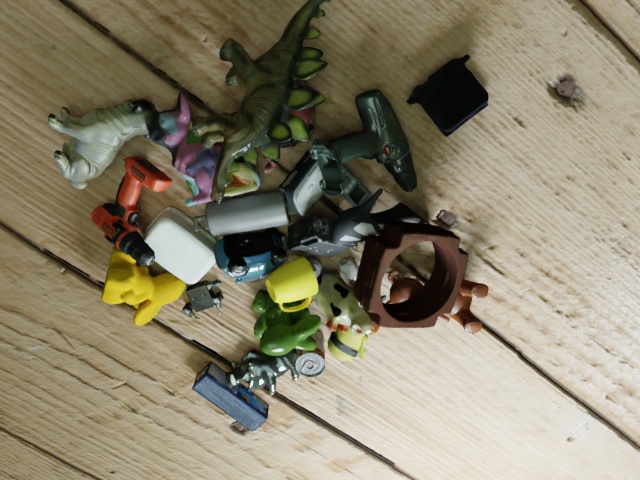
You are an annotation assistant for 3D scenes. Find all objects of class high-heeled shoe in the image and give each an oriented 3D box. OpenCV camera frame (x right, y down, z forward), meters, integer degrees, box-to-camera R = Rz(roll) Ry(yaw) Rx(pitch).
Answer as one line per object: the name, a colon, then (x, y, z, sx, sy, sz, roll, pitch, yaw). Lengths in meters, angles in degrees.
high-heeled shoe: (0.134, -0.014, 1.114, 0.248, 0.086, 0.145, 30, 102, -43)

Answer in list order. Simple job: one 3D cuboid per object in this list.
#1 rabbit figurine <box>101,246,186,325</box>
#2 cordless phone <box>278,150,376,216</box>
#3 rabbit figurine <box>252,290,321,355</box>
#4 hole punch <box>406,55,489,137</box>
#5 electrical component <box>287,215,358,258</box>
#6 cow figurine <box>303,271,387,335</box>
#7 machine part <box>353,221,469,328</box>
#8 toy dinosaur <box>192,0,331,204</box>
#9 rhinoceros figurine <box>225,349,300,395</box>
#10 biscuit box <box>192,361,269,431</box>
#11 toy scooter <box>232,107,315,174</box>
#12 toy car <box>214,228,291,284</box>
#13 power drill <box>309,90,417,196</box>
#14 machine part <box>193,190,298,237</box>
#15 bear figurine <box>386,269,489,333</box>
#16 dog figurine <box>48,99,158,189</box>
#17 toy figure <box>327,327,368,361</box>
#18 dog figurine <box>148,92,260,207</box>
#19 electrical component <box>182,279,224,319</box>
rabbit figurine: (-0.392, 0.110, 1.198, 0.173, 0.122, 0.162, 7, 117, -23)
cordless phone: (0.021, -0.092, 1.108, 0.184, 0.089, 0.146, 42, 75, -22)
rabbit figurine: (-0.082, 0.206, 1.203, 0.159, 0.170, 0.121, 9, 113, -3)
hole punch: (0.259, -0.276, 1.055, 0.142, 0.092, 0.116, -37, 78, 17)
electrical component: (-0.002, -0.003, 1.137, 0.115, 0.134, 0.058, 12, 70, -31)
cow figurine: (0.061, 0.138, 1.175, 0.085, 0.195, 0.127, 15, 111, -48)
machine part: (0.177, 0.068, 1.060, 0.201, 0.087, 0.200, 5, 108, -23)
toy dinosaur: (-0.090, -0.281, 0.984, 0.199, 0.105, 0.471, 21, 88, 6)
rhinoceros figurine: (-0.137, 0.313, 1.302, 0.190, 0.073, 0.112, -25, 112, 10)
biscuit box: (-0.220, 0.393, 1.344, 0.202, 0.059, 0.063, 42, 106, -16)
toy scooter: (-0.084, -0.211, 1.065, 0.184, 0.075, 0.135, -19, 89, 9)
toy car: (-0.148, 0.042, 1.180, 0.162, 0.109, 0.102, -11, 138, -12)
power drill: (0.092, -0.162, 1.056, 0.207, 0.086, 0.231, -29, 113, -21)
machine part: (-0.151, -0.057, 1.143, 0.243, 0.079, 0.079, -9, 113, 5)
bear figurine: (0.250, 0.129, 1.188, 0.196, 0.132, 0.120, 6, 100, -18)
dog figurine: (-0.414, -0.190, 1.068, 0.191, 0.121, 0.172, -3, 124, -7)
toy figure: (0.080, 0.199, 1.251, 0.089, 0.082, 0.180, 19, 115, -7)
dog figurine: (-0.231, -0.184, 1.071, 0.191, 0.108, 0.219, -17, 100, -19)
electrical component: (-0.270, 0.139, 1.243, 0.102, 0.045, 0.078, -13, 114, 5)
